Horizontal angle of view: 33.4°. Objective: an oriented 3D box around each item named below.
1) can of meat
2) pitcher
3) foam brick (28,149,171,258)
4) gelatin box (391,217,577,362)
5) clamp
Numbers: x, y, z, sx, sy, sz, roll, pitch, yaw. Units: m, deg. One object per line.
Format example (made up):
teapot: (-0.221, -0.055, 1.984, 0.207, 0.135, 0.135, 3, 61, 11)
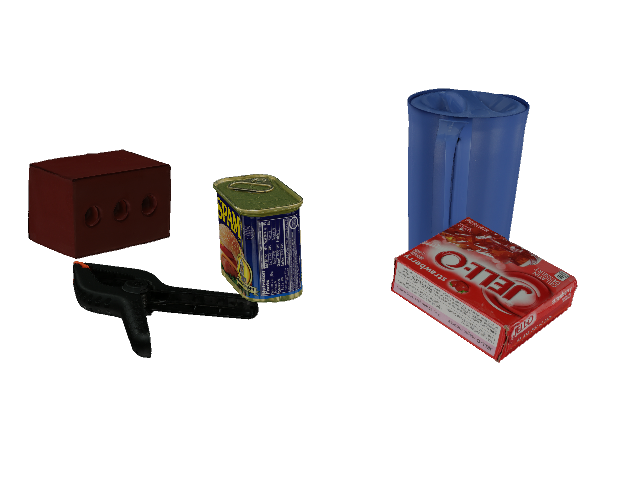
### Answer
can of meat: (-0.052, -0.002, 0.904, 0.057, 0.084, 0.102, -9, 21, -19)
pitcher: (0.156, -0.043, 1.204, 0.149, 0.243, 0.145, -9, 23, -25)
foam brick: (-0.144, -0.026, 0.697, 0.051, 0.053, 0.078, 21, 25, 40)
gelatin box: (0.101, 0.027, 0.660, 0.073, 0.030, 0.089, -28, 47, -37)
clamp: (-0.193, 0.065, 1.111, 0.210, 0.036, 0.164, 16, 20, 29)
